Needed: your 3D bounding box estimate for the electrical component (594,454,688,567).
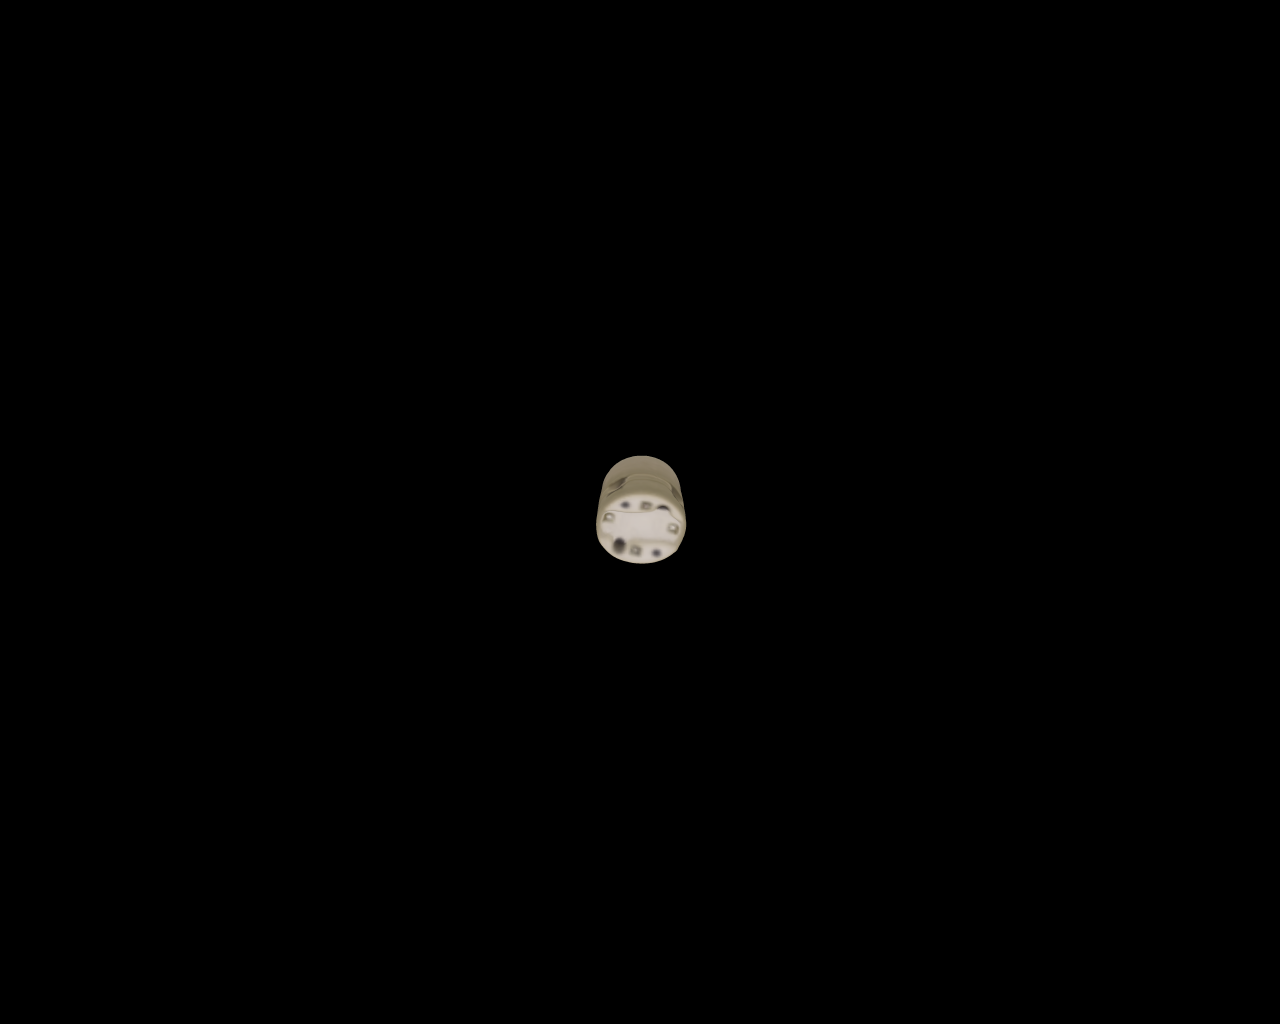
[{"bbox_3d":[0.001,-0.003,0.650,0.055,0.055,0.047,0,35,0],"label":"electrical component"}]
